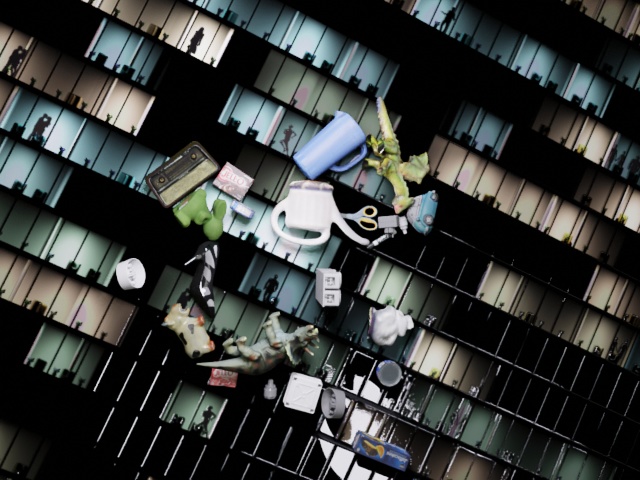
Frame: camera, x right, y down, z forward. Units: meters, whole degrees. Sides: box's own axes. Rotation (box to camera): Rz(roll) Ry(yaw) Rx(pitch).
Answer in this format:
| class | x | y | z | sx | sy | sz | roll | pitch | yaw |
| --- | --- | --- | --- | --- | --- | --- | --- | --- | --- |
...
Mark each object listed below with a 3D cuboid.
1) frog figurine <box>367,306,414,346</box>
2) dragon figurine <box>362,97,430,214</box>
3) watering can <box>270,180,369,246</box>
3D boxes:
| class | x | y | z | sx | sy | sz | roll | pitch | yaw |
| --- | --- | --- | --- | --- | --- | --- | --- | --- | --- |
| frog figurine | 0.249 | 0.302 | 1.802 | 0.159 | 0.121 | 0.140 | 6 | 70 | 4 |
| dragon figurine | 0.285 | -0.298 | 1.837 | 0.242 | 0.121 | 0.416 | 16 | 73 | -25 |
| watering can | 0.005 | -0.089 | 1.775 | 0.347 | 0.104 | 0.225 | 5 | 89 | -5 |
